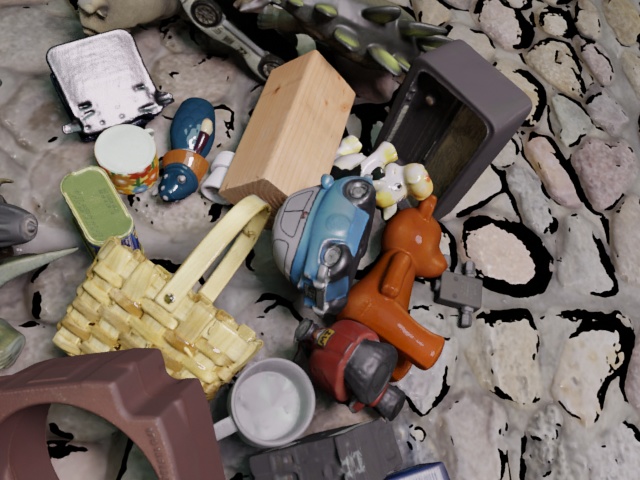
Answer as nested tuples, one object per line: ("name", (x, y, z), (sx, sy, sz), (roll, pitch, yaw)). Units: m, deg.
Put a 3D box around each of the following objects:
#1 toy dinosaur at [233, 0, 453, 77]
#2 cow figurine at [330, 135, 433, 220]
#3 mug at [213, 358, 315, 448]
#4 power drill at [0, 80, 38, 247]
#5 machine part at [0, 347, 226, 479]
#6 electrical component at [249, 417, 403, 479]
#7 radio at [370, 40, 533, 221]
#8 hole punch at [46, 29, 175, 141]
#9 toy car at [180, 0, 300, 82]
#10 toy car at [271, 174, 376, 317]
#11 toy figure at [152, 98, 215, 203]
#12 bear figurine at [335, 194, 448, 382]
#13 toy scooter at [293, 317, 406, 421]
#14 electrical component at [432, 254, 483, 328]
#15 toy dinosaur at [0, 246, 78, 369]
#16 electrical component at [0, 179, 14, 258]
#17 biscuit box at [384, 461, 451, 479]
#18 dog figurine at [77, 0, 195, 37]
("toy dinosaur", (0.081, -0.283, 0.746), (0.471, 0.105, 0.199), (-13, 43, -46))
("cow figurine", (0.058, -0.072, 0.673), (0.098, 0.168, 0.068), (-40, 123, -16))
("mug", (-0.066, 0.178, 0.549), (0.109, 0.107, 0.081), (-29, 77, -25))
("power drill", (-0.392, -0.086, 0.568), (0.232, 0.086, 0.207), (-5, 82, 12))
("machine part", (-0.189, 0.200, 0.460), (0.201, 0.087, 0.201), (-10, 96, 13))
("electrical component", (-0.002, 0.222, 0.530), (0.115, 0.134, 0.058), (13, 57, -56))
("radio", (0.145, -0.122, 0.669), (0.073, 0.229, 0.131), (-30, 72, -27))
("hole punch", (-0.278, -0.193, 0.694), (0.142, 0.092, 0.115), (-26, 101, -25))
("toy car", (-0.104, -0.290, 0.744), (0.201, 0.056, 0.073), (33, 57, -31))
("toy car", (-0.001, -0.002, 0.583), (0.103, 0.109, 0.162), (16, 52, 12))
("toy figure", (-0.168, -0.111, 0.683), (0.058, 0.064, 0.154), (17, 62, -21))
("bear figurine", (0.107, 0.051, 0.647), (0.132, 0.120, 0.196), (40, 58, 2))
("toy scooter", (0.019, 0.128, 0.572), (0.135, 0.183, 0.075), (29, 71, 28))
("electrical component", (0.180, 0.067, 0.706), (0.063, 0.021, 0.094), (14, 64, -6))
("toy dinosaur", (-0.429, 0.123, 0.493), (0.192, 0.131, 0.405), (31, 57, 1))
("electrical component", (-0.379, -0.026, 0.605), (0.078, 0.045, 0.102), (-11, 69, -19))
("biscuit box", (0.040, 0.286, 0.551), (0.203, 0.062, 0.059), (-10, 68, -18))
("dog figurine", (-0.218, -0.324, 0.719), (0.191, 0.121, 0.172), (-3, 47, -14))
